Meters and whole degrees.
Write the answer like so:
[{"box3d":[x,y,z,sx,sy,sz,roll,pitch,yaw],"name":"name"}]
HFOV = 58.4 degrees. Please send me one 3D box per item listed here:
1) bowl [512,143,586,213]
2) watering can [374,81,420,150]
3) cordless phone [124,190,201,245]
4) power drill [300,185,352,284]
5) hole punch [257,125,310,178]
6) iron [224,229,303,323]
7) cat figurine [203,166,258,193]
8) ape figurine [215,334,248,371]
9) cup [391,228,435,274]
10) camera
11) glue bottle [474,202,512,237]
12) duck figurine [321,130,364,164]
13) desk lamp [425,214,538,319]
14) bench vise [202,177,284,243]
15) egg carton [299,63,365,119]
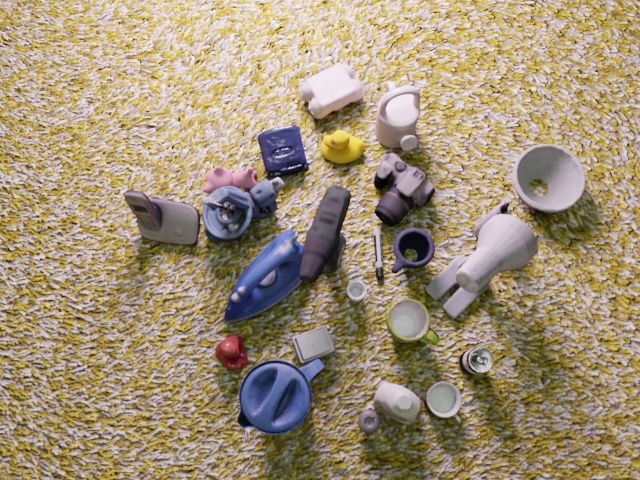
[{"box3d":[0.525,-0.136,1.343,0.167,0.075,0.167,0,75,1],"name":"bowl"},{"box3d":[0.186,-0.292,1.330,0.101,0.194,0.172,-34,77,-7],"name":"watering can"},{"box3d":[-0.353,-0.058,1.287,0.147,0.185,0.094,6,75,3],"name":"cordless phone"},{"box3d":[0.011,0.004,1.249,0.075,0.208,0.230,16,76,6],"name":"power drill"},{"box3d":[-0.087,-0.211,1.369,0.108,0.091,0.101,-15,75,-2],"name":"hole punch"},{"box3d":[-0.127,0.084,1.267,0.118,0.141,0.258,44,80,12],"name":"iron"},{"box3d":[-0.211,-0.142,1.340,0.128,0.118,0.067,-16,75,-3],"name":"cat figurine"},{"box3d":[-0.195,0.244,1.252,0.076,0.092,0.078,17,76,6],"name":"ape figurine"},{"box3d":[0.200,0.038,1.295,0.091,0.095,0.118,39,80,11],"name":"cup"},{"box3d":[0.177,-0.112,1.332,0.143,0.101,0.137,38,79,10],"name":"camera"},{"box3d":[0.393,-0.052,1.273,0.037,0.173,0.078,44,81,12],"name":"glue bottle"},{"box3d":[0.054,-0.232,1.374,0.104,0.086,0.077,2,75,2],"name":"duck figurine"},{"box3d":[0.344,0.059,1.224,0.203,0.213,0.118,-43,78,-9],"name":"desk lamp"},{"box3d":[-0.186,-0.093,1.274,0.121,0.220,0.207,38,79,11],"name":"bench vise"},{"box3d":[0.029,-0.369,1.419,0.150,0.069,0.107,-29,76,-6],"name":"egg carton"}]
